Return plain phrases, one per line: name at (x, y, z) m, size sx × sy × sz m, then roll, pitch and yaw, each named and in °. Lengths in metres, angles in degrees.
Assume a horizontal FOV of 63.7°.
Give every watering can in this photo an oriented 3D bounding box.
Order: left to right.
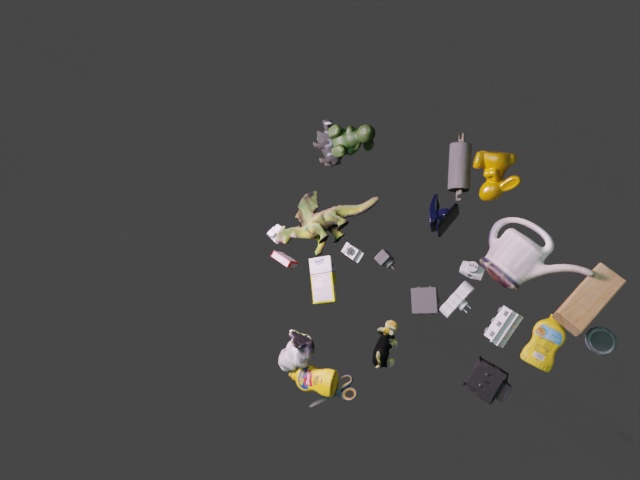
watering can at (0.665, 0.069, 1.646) m, size 0.103 × 0.223 × 0.354 m, roll 31°, pitch 12°, yaw -47°

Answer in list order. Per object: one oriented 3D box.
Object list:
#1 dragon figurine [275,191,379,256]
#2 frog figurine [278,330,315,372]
dragon figurine at (0.006, -0.100, 1.984) m, size 0.411 × 0.246 × 0.120 m, roll -38°, pitch -28°, yaw -2°
frog figurine at (-0.088, 0.431, 1.925) m, size 0.123 × 0.157 × 0.139 m, roll 1°, pitch 25°, yaw -33°
